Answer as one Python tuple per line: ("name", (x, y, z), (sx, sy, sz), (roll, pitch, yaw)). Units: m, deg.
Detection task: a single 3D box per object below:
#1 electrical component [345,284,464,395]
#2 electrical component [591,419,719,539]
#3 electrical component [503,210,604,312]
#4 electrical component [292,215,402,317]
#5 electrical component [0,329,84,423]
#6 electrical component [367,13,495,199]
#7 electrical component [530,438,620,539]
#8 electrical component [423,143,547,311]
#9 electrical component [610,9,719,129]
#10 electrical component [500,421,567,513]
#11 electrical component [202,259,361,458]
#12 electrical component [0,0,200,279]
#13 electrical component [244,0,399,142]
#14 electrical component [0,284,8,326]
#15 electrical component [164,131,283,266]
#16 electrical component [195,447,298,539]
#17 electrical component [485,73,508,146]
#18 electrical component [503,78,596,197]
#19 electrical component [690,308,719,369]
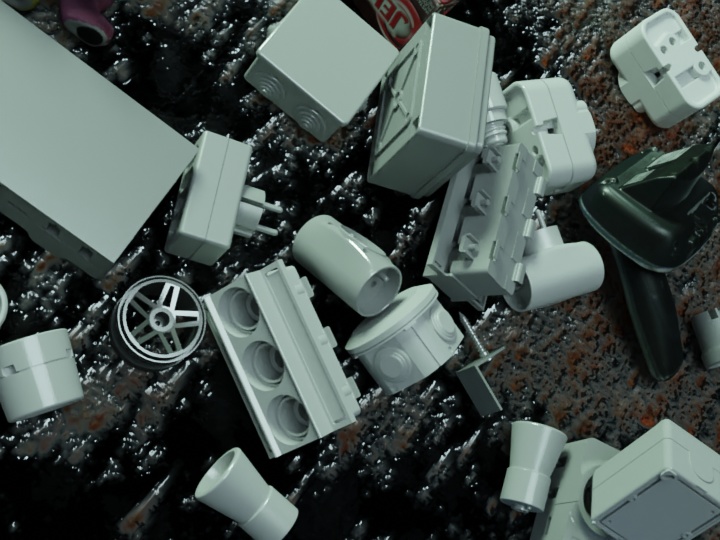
("electrical component", (0.033, 0.051, 0.801), (0.080, 0.080, 0.051), (-40, 98, -29))
("electrical component", (0.213, 0.162, 0.782), (0.062, 0.096, 0.061), (35, 36, -11))
("electrical component", (0.154, -0.012, 0.894), (0.077, 0.043, 0.079), (-14, 80, -28))
("electrical component", (0.000, 0.000, 0.810), (0.079, 0.077, 0.044), (22, 103, -54))
("electrical component", (-0.210, 0.069, 0.698), (0.055, 0.055, 0.047), (-17, 85, -28))
("electrical component", (0.054, -0.127, 0.848), (0.056, 0.109, 0.108), (15, 68, -17))
("electrical component", (0.177, 0.182, 0.837), (0.050, 0.056, 0.089), (27, 65, -15))
("electrical component", (0.102, -0.040, 0.861), (0.079, 0.063, 0.121), (40, 58, -42))
("electrical component", (0.280, -0.184, 0.997), (0.054, 0.059, 0.095), (-33, 89, -29))
("electrical component", (0.132, 0.155, 0.835), (0.044, 0.044, 0.065), (23, 71, -17))
("electrical component", (-0.052, 0.061, 0.762), (0.063, 0.079, 0.121), (-17, 80, -58))
("electrical component", (-0.222, -0.091, 0.738), (0.186, 0.060, 0.105), (37, 63, -10))
("electrical component", (-0.032, -0.162, 0.854), (0.100, 0.048, 0.099), (39, 62, -9))
("electrical component", (-0.252, 0.029, 0.690), (0.045, 0.055, 0.045), (7, 71, -22))
("electrical component", (-0.094, -0.046, 0.790), (0.076, 0.047, 0.083), (18, 68, -19))
("electrical component", (-0.075, 0.159, 0.739), (0.065, 0.044, 0.044), (44, 62, -12))
("electrical component", (0.106, -0.131, 0.912), (0.040, 0.040, 0.078), (-13, 80, -27))
("electrical component", (0.162, -0.114, 0.924), (0.059, 0.054, 0.095), (-10, 79, -27))
("electrical component", (0.317, 0.060, 0.950), (0.040, 0.040, 0.046), (-8, 71, -26))
